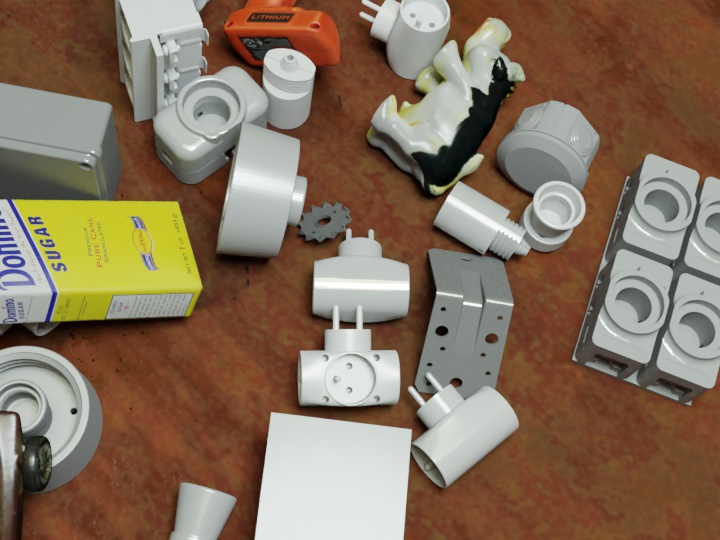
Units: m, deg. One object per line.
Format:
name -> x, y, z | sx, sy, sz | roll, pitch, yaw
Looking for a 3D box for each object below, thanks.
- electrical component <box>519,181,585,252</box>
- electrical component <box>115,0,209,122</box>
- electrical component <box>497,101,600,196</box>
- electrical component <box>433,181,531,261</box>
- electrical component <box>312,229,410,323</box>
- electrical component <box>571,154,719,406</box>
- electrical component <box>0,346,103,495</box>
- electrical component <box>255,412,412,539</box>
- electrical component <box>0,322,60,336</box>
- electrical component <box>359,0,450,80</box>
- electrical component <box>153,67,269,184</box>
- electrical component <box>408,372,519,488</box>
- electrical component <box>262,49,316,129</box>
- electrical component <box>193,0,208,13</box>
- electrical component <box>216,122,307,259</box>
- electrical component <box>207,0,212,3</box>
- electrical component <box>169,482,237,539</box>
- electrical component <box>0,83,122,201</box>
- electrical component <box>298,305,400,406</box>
electrical component -> 0.163, -0.044, 0.917 | 0.045, 0.055, 0.045 | 2, 68, -6
electrical component -> -0.164, -0.179, 0.893 | 0.063, 0.121, 0.078 | -17, 72, -16
electrical component -> 0.163, -0.102, 0.928 | 0.080, 0.080, 0.051 | 28, 62, 4
electrical component -> 0.108, -0.036, 0.913 | 0.081, 0.043, 0.043 | 31, 68, 5
electrical component -> 0.000, 0.000, 0.885 | 0.077, 0.043, 0.079 | 2, 60, -4
electrical component -> 0.261, 0.005, 0.908 | 0.105, 0.060, 0.186 | 21, 67, 1
electrical component -> -0.250, 0.108, 0.800 | 0.108, 0.060, 0.108 | 2, 69, -6
electrical component -> -0.026, 0.208, 0.790 | 0.105, 0.060, 0.186 | 8, 68, -4
electrical component -> -0.278, 0.024, 0.839 | 0.077, 0.044, 0.079 | 39, 69, 8
electrical component -> 0.036, -0.217, 0.957 | 0.079, 0.077, 0.044 | 28, 68, 5
electrical component -> -0.126, -0.125, 0.910 | 0.095, 0.059, 0.053 | -39, 78, -19
electrical component -> 0.071, 0.117, 0.848 | 0.077, 0.043, 0.079 | -36, 77, -18
electrical component -> -0.062, -0.159, 0.919 | 0.043, 0.081, 0.043 | 2, 68, -6
electrical component -> -0.154, -0.251, 0.903 | 0.057, 0.058, 0.078 | 23, 71, 0
electrical component -> -0.076, -0.061, 0.868 | 0.060, 0.108, 0.108 | 11, 67, -9
electrical component -> -0.171, -0.265, 0.964 | 0.089, 0.050, 0.055 | -30, 76, -17
electrical component -> -0.121, 0.195, 0.794 | 0.044, 0.044, 0.065 | 16, 72, -1
electrical component -> -0.251, -0.092, 0.854 | 0.109, 0.108, 0.056 | 10, 65, -3
electrical component -> -0.010, 0.067, 0.851 | 0.077, 0.044, 0.079 | 0, 86, -7
